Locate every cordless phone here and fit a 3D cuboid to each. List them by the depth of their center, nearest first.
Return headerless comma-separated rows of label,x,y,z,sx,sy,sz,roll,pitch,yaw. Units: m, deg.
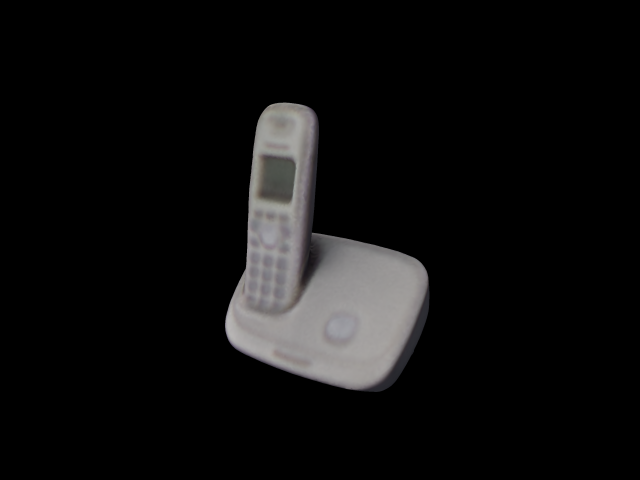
cordless phone,0.004,0.001,0.400,0.147,0.185,0.094,11,21,30
